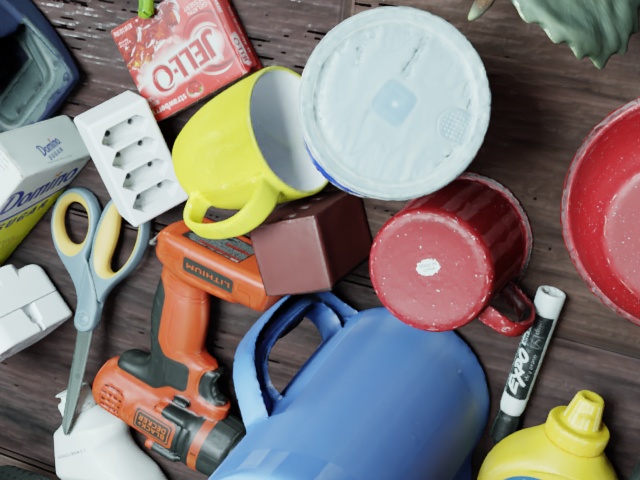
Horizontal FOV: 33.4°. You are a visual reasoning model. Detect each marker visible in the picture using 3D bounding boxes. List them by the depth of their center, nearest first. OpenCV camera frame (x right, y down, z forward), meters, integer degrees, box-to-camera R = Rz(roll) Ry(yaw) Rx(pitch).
[{"bbox_3d":[0.139,0.088,0.721,0.020,0.020,0.121,22,113,18],"label":"marker"}]

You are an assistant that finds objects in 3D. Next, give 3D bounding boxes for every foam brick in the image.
[{"bbox_3d":[-0.005,0.001,0.728,0.053,0.078,0.051,-8,103,27],"label":"foam brick"}]

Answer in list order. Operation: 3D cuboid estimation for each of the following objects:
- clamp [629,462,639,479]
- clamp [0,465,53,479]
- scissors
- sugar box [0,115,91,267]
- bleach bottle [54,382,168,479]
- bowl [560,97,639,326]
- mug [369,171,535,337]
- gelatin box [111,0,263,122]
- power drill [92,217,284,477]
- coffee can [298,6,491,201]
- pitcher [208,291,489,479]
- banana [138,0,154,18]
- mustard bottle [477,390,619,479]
[{"bbox_3d":[0.241,0.198,0.688,0.120,0.039,0.171,9,104,-13],"label":"clamp"},{"bbox_3d":[-0.277,0.241,0.929,0.164,0.036,0.210,48,137,6],"label":"clamp"},{"bbox_3d":[-0.195,0.046,0.845,0.096,0.016,0.202,32,104,21],"label":"scissors"},{"bbox_3d":[-0.257,-0.019,0.832,0.176,0.093,0.048,-41,87,29],"label":"sugar box"},{"bbox_3d":[-0.148,0.234,0.877,0.103,0.068,0.251,-21,94,28],"label":"bleach bottle"},{"bbox_3d":[0.219,-0.008,0.634,0.162,0.055,0.162,7,109,22],"label":"bowl"},{"bbox_3d":[0.090,0.018,0.687,0.117,0.081,0.093,46,119,6],"label":"mug"},{"bbox_3d":[-0.095,-0.135,0.756,0.089,0.030,0.073,-22,96,29],"label":"gelatin box"},{"bbox_3d":[-0.078,0.091,0.801,0.184,0.057,0.188,26,115,16],"label":"power drill"},{"bbox_3d":[0.039,-0.075,0.631,0.103,0.140,0.103,0,93,-1],"label":"coffee can"},{"bbox_3d":[0.008,0.133,0.668,0.149,0.242,0.145,13,110,19],"label":"pitcher"},{"bbox_3d":[-0.186,-0.225,0.757,0.198,0.037,0.069,27,78,18],"label":"banana"},{"bbox_3d":[0.150,0.186,0.723,0.096,0.058,0.192,19,112,6],"label":"mustard bottle"}]
